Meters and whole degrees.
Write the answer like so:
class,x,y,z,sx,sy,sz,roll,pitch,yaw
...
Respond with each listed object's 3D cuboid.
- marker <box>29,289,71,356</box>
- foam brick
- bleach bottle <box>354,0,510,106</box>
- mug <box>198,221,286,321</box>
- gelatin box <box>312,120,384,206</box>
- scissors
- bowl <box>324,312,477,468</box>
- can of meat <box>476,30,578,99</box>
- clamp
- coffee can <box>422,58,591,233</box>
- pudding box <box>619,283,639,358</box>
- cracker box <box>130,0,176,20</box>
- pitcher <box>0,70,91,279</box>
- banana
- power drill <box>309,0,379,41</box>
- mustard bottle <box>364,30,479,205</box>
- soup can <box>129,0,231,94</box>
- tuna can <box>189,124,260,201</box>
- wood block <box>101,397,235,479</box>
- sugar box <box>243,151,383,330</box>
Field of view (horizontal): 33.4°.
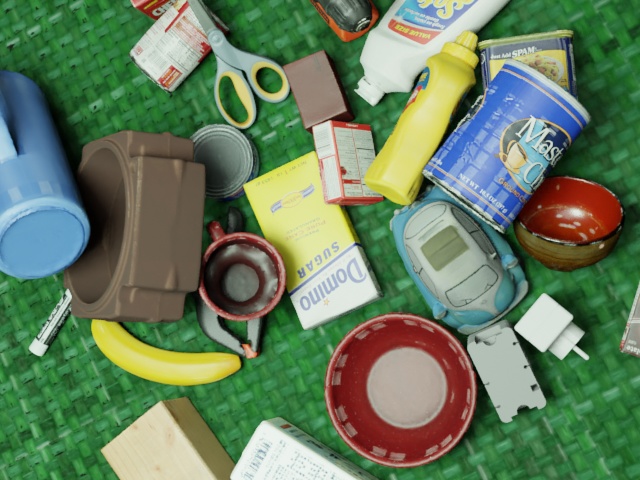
class,x,y,z,sx,sy,sz,roll,pitch,yaw
marker,-0.302,0.082,1.255,0.020,0.020,0.121,34,94,14
foam brick,-0.001,-0.163,1.187,0.053,0.051,0.078,-21,81,10
bleach bottle,0.135,-0.245,1.156,0.102,0.068,0.251,42,98,14
mug,-0.091,0.033,1.143,0.093,0.081,0.117,-31,86,-9
gelatin box,0.030,-0.082,1.160,0.030,0.073,0.089,-14,82,38
scissors,-0.095,-0.223,1.188,0.096,0.016,0.202,-15,111,-2
bowl,0.088,0.158,1.135,0.162,0.055,0.162,-1,85,14
can of meat,0.221,-0.171,1.131,0.102,0.057,0.084,-6,85,13
clamp,-0.121,0.059,1.202,0.120,0.039,0.171,-20,81,12
coffee can,0.183,-0.092,1.053,0.103,0.102,0.140,38,94,14
pudding box,0.371,0.088,1.081,0.113,0.039,0.090,17,89,14
cracker box,-0.180,-0.391,1.240,0.164,0.072,0.214,-29,80,11
pitcher,-0.336,-0.079,1.160,0.145,0.149,0.243,-51,46,18
banana,-0.187,0.126,1.213,0.198,0.037,0.069,24,92,14
power drill,0.009,-0.273,1.124,0.057,0.187,0.184,-35,77,7
mustard bottle,0.114,-0.132,1.117,0.058,0.096,0.191,28,88,1
soup can,-0.161,-0.227,1.222,0.102,0.068,0.068,-46,77,6
tuna can,-0.113,-0.087,1.216,0.086,0.033,0.086,-1,85,13
wood block,-0.133,0.282,1.160,0.090,0.090,0.206,-39,78,7
sugar box,-0.008,0.001,1.177,0.093,0.048,0.176,-26,79,10
